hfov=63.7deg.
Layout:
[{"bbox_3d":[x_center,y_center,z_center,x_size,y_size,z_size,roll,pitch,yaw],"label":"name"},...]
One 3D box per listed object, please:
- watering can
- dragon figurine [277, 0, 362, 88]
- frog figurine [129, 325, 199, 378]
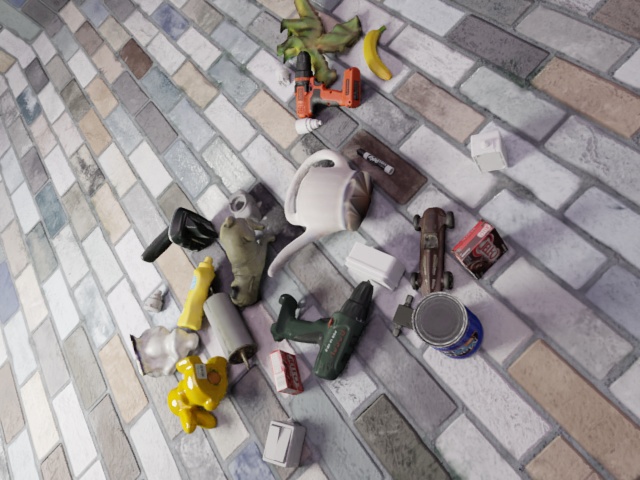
[{"bbox_3d":[0.004,-0.063,1.244,0.224,0.102,0.352,7,72,31],"label":"watering can"},{"bbox_3d":[0.005,-0.613,1.519,0.243,0.120,0.416,5,72,13],"label":"dragon figurine"},{"bbox_3d":[-0.394,0.279,1.332,0.160,0.120,0.140,-17,44,-19],"label":"frog figurine"}]
